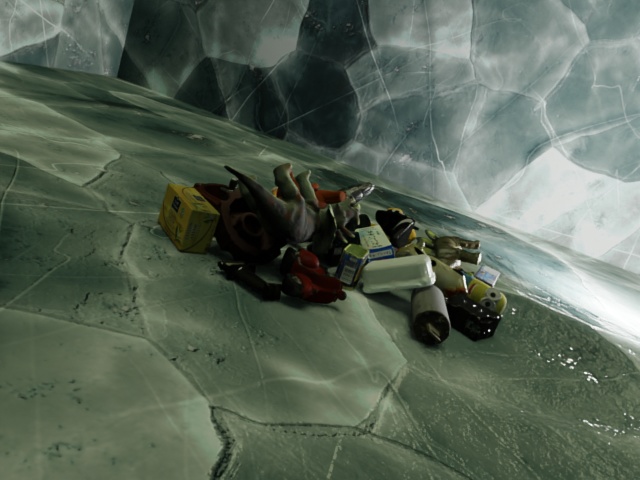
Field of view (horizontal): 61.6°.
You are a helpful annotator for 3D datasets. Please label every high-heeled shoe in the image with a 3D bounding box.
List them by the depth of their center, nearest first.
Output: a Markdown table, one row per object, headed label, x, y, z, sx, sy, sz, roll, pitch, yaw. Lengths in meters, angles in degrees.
| label | x | y | z | sx | sy | sz | roll | pitch | yaw |
| --- | --- | --- | --- | --- | --- | --- | --- | --- | --- |
| high-heeled shoe | 0.192 | -0.043 | 1.506 | 0.145 | 0.086 | 0.248 | 23 | 16 | 20 |

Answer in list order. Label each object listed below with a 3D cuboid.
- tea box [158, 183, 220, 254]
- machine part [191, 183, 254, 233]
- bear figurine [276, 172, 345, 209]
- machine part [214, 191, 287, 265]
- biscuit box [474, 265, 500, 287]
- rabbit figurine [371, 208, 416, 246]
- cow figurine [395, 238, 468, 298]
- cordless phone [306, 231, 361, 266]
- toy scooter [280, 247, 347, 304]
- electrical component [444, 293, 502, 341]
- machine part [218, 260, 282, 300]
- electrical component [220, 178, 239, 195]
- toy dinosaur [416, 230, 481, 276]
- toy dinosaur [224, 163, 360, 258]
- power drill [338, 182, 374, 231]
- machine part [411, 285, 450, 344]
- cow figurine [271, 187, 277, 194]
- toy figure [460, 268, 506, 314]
| label | x | y | z | sx | sy | sz | roll | pitch | yaw |
| --- | --- | --- | --- | --- | --- | --- | --- | --- | --- |
| tea box | -0.289 | -0.049 | 1.168 | 0.068 | 0.098 | 0.170 | 9 | 17 | -36 |
| machine part | -0.220 | -0.072 | 1.352 | 0.201 | 0.087 | 0.201 | 31 | 18 | 37 |
| bear figurine | -0.029 | -0.104 | 1.406 | 0.132 | 0.120 | 0.195 | 13 | -7 | 22 |
| machine part | -0.157 | -0.025 | 1.186 | 0.179 | 0.056 | 0.179 | 28 | 42 | -29 |
| biscuit box | 0.480 | 0.126 | 1.576 | 0.059 | 0.062 | 0.202 | 26 | 17 | 19 |
| rabbit figurine | 0.200 | -0.013 | 1.675 | 0.173 | 0.121 | 0.162 | -1 | 31 | -17 |
| cow figurine | 0.282 | 0.074 | 1.376 | 0.195 | 0.085 | 0.127 | 28 | 36 | -3 |
| cordless phone | -0.002 | -0.005 | 1.406 | 0.184 | 0.088 | 0.146 | 22 | 15 | 32 |
| toy scooter | -0.014 | 0.080 | 1.110 | 0.135 | 0.075 | 0.184 | 16 | 19 | -11 |
| electrical component | 0.353 | 0.178 | 1.259 | 0.115 | 0.058 | 0.134 | 33 | 20 | 33 |
| machine part | -0.135 | 0.074 | 1.052 | 0.139 | 0.039 | 0.084 | 27 | 9 | 32 |
| electrical component | -0.182 | -0.116 | 1.306 | 0.102 | 0.045 | 0.078 | 22 | 14 | 7 |
| toy dinosaur | 0.380 | 0.057 | 1.634 | 0.199 | 0.105 | 0.471 | 15 | 19 | 12 |
| toy dinosaur | -0.060 | -0.054 | 1.162 | 0.404 | 0.131 | 0.192 | -3 | 65 | -58 |
| power drill | 0.090 | -0.096 | 1.669 | 0.232 | 0.085 | 0.207 | -19 | 42 | -5 |
| machine part | 0.233 | 0.155 | 1.149 | 0.079 | 0.079 | 0.243 | 21 | 16 | 4 |
| cow figurine | -0.104 | -0.134 | 1.722 | 0.167 | 0.068 | 0.098 | 9 | -13 | -40 |
| toy figure | 0.406 | 0.135 | 1.425 | 0.180 | 0.082 | 0.089 | 28 | 19 | 36 |
